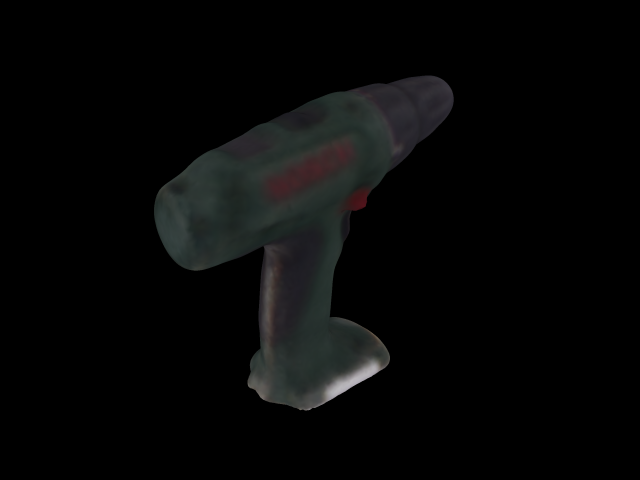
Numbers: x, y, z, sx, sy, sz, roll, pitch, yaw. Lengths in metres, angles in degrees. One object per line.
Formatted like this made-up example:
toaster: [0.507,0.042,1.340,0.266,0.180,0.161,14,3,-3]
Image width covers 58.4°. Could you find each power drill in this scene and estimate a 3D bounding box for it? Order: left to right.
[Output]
power drill: [0.004,0.001,0.400,0.230,0.208,0.075,-20,31,-36]
